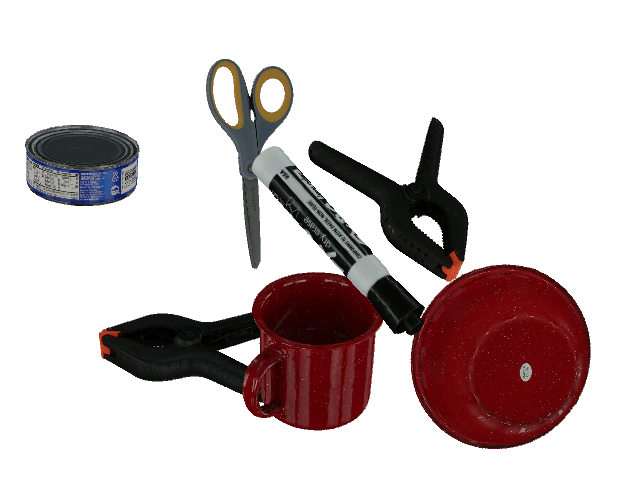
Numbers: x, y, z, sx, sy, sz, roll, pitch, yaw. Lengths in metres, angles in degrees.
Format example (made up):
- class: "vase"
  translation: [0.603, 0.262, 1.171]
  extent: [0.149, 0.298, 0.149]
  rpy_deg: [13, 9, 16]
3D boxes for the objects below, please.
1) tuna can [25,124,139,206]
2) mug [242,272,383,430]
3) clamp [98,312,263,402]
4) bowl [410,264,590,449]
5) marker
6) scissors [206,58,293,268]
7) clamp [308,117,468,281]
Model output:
- class: "tuna can"
  translation: [-0.184, -0.058, 0.824]
  extent: [0.086, 0.034, 0.086]
  rpy_deg: [6, 26, -3]
- class: "mug"
  translation: [-0.010, 0.086, 0.760]
  extent: [0.093, 0.081, 0.117]
  rpy_deg: [25, 38, 32]
- class: "clamp"
  translation: [-0.109, 0.092, 0.961]
  extent: [0.171, 0.039, 0.120]
  rpy_deg: [10, 27, 8]
- class: "bowl"
  translation: [0.160, 0.103, 0.890]
  extent: [0.162, 0.162, 0.055]
  rpy_deg: [0, 6, -10]
- class: "marker"
  translation: [0.009, 0.000, 0.519]
  extent: [0.121, 0.020, 0.020]
  rpy_deg: [48, 25, 25]
- class: "scissors"
  translation: [-0.054, -0.083, 1.042]
  extent: [0.096, 0.202, 0.016]
  rpy_deg: [-21, 8, -21]
- class: "clamp"
  translation: [0.087, -0.045, 1.136]
  extent: [0.164, 0.210, 0.036]
  rpy_deg: [-8, -36, -17]
